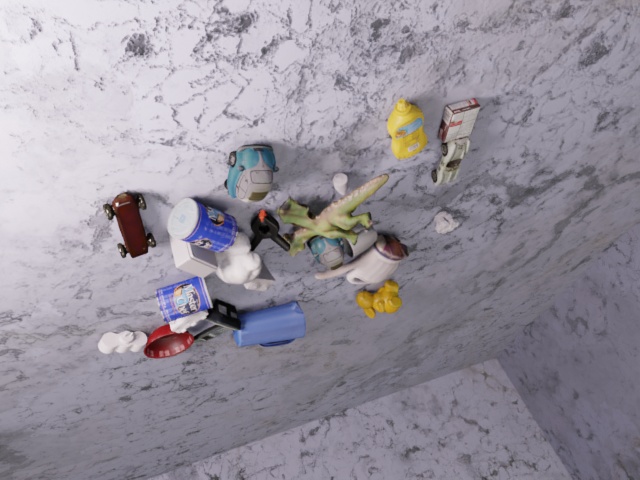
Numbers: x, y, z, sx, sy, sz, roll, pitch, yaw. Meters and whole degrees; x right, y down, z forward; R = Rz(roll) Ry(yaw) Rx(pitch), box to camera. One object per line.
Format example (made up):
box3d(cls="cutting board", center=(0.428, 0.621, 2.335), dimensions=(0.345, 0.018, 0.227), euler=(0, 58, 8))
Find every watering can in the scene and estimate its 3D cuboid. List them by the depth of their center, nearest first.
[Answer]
box3d(cls="watering can", center=(0.163, 0.078, 1.760), dimensions=(0.347, 0.106, 0.220), euler=(5, -45, -42))

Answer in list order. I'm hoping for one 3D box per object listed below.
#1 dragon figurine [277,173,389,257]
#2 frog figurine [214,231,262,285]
box3d(cls="dragon figurine", center=(0.004, -0.072, 1.421), dimensions=(0.243, 0.125, 0.401), euler=(2, -34, -22))
box3d(cls="frog figurine", center=(-0.226, 0.048, 1.419), dimensions=(0.137, 0.125, 0.156), euler=(20, -34, 1))
